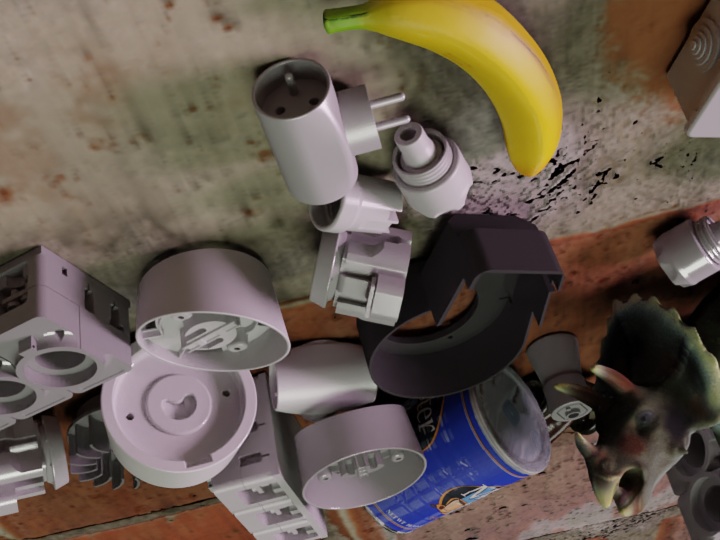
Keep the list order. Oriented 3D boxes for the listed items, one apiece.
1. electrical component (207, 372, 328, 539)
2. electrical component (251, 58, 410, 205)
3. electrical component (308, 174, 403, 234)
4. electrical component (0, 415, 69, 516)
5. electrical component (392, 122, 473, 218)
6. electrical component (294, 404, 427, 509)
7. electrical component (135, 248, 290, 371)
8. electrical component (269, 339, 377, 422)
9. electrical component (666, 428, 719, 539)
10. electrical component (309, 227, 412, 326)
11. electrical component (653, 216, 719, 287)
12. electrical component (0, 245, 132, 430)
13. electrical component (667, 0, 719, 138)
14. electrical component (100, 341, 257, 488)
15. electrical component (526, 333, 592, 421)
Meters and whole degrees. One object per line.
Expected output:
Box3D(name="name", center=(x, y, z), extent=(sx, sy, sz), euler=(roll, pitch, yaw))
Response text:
Box3D(name="electrical component", center=(-0.081, 0.163, 0.887), extent=(0.062, 0.089, 0.150), euler=(-15, 146, 5))
Box3D(name="electrical component", center=(-0.012, -0.080, 0.595), extent=(0.079, 0.043, 0.077), euler=(-15, 146, 3))
Box3D(name="electrical component", center=(-0.002, -0.041, 0.660), extent=(0.046, 0.040, 0.040), euler=(6, 143, -35))
Box3D(name="electrical component", center=(-0.255, 0.142, 0.817), extent=(0.057, 0.078, 0.058), euler=(-10, 147, -20))
Box3D(name="electrical component", center=(0.039, -0.063, 0.637), extent=(0.043, 0.043, 0.062), euler=(-21, 143, 13))
Box3D(name="electrical component", center=(-0.001, 0.144, 0.833), extent=(0.099, 0.064, 0.099), euler=(-14, 161, -5))
Box3D(name="electrical component", center=(-0.099, 0.032, 0.714), extent=(0.099, 0.064, 0.099), euler=(-8, 146, -6))
Box3D(name="electrical component", center=(-0.032, 0.093, 0.841), extent=(0.077, 0.044, 0.079), euler=(-4, 145, -13))
Box3D(name="electrical component", center=(0.313, 0.158, 0.948), extent=(0.062, 0.150, 0.089), euler=(4, 143, -24))
Box3D(name="electrical component", center=(0.000, 0.000, 0.695), extent=(0.057, 0.078, 0.058), euler=(12, 118, -1))
Box3D(name="electrical component", center=(0.245, -0.018, 0.765), extent=(0.062, 0.043, 0.043), euler=(-34, 140, 28))
Box3D(name="electrical component", center=(-0.237, 0.057, 0.710), extent=(0.150, 0.061, 0.089), euler=(-25, 144, 18))
Box3D(name="electrical component", center=(0.233, -0.121, 0.605), extent=(0.100, 0.048, 0.099), euler=(-1, 145, -15))
Box3D(name="electrical component", center=(-0.132, 0.104, 0.775), extent=(0.108, 0.108, 0.060), euler=(-2, 151, -15))
Box3D(name="electrical component", center=(0.165, 0.090, 0.879), extent=(0.044, 0.065, 0.044), euler=(-8, 146, -6))
